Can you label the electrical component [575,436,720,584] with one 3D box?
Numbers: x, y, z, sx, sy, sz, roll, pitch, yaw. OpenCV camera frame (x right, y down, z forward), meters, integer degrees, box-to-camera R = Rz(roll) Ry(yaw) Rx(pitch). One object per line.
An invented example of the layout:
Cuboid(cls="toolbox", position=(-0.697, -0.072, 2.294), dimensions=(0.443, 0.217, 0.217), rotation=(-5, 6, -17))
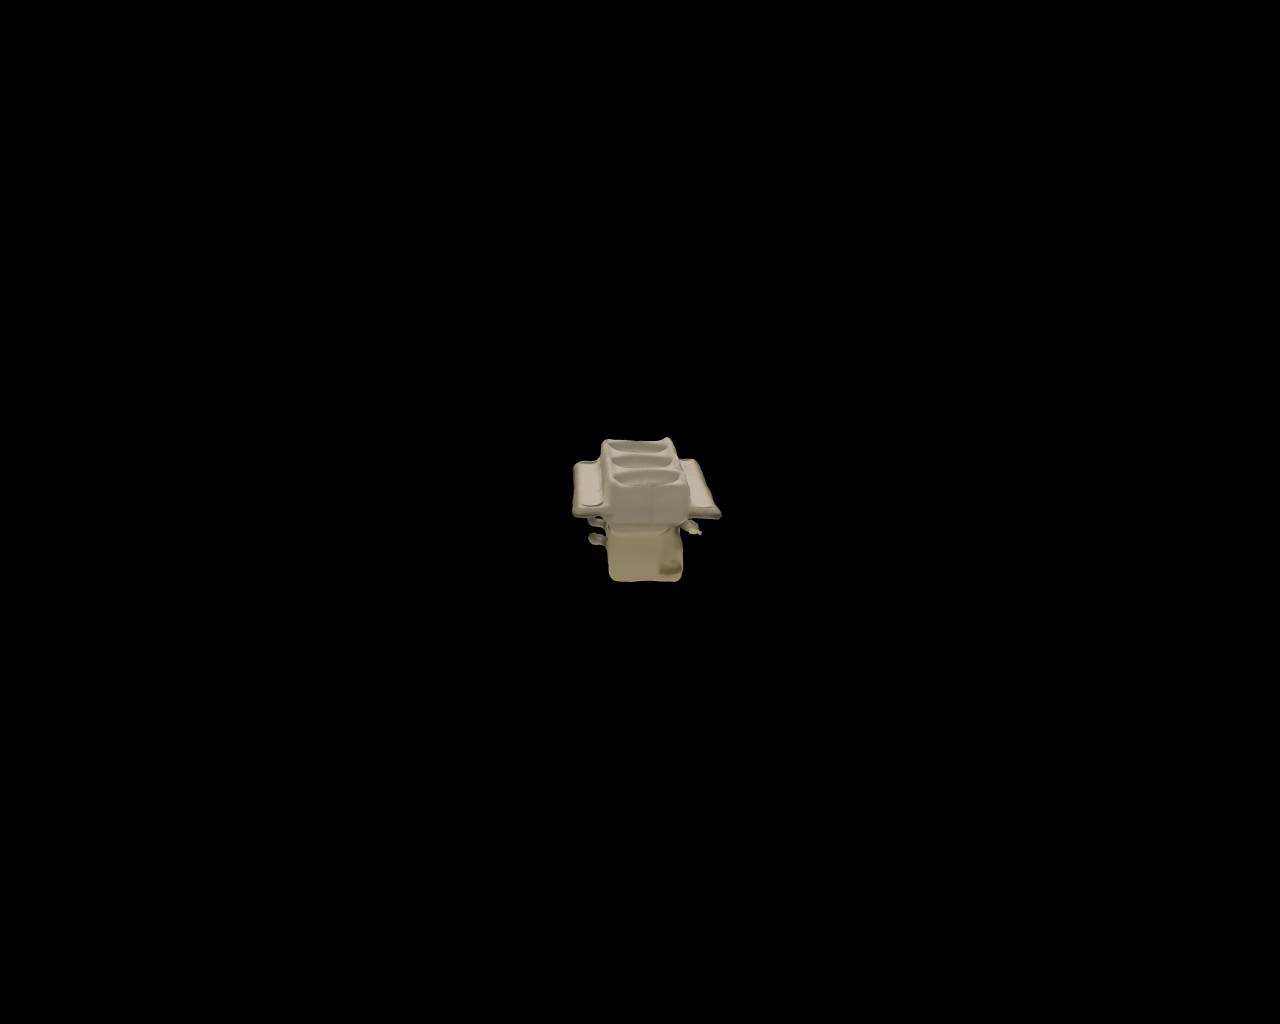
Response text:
Cuboid(cls="electrical component", position=(0.001, -0.003, 0.650), dimensions=(0.079, 0.063, 0.121), rotation=(-1, 16, -3))
